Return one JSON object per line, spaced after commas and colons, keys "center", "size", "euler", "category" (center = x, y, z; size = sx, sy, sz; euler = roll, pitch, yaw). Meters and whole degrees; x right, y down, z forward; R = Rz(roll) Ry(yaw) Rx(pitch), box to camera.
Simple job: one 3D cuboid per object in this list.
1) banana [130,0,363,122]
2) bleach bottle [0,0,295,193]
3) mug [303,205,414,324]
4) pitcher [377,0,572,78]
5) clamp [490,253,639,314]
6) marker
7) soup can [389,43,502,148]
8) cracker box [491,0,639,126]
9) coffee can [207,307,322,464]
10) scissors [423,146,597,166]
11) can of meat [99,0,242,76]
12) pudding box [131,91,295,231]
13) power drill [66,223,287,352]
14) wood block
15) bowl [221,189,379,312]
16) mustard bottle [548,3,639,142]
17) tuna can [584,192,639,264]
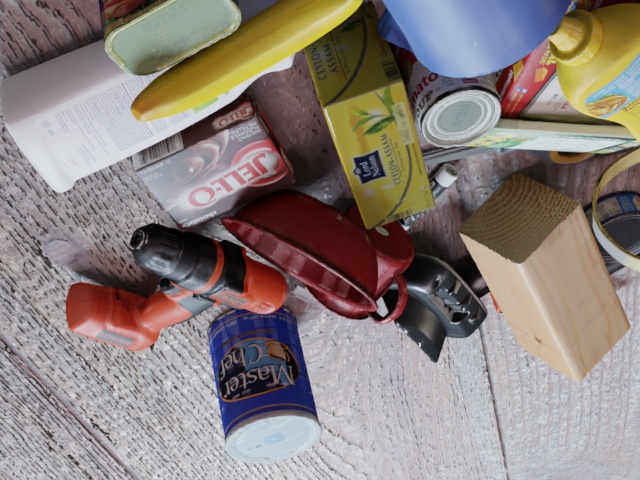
{"center": [-0.045, -0.141, 0.757], "size": [0.198, 0.037, 0.069], "euler": [-28, 179, 16], "category": "banana"}
{"center": [-0.115, -0.126, 0.834], "size": [0.251, 0.068, 0.102], "euler": [-21, 142, 4], "category": "bleach bottle"}
{"center": [0.045, 0.028, 1.047], "size": [0.093, 0.117, 0.082], "euler": [-1, 140, -47], "category": "mug"}
{"center": [0.079, -0.234, 0.707], "size": [0.149, 0.145, 0.242], "euler": [-50, 136, -5], "category": "pitcher"}
{"center": [0.283, 0.051, 1.219], "size": [0.171, 0.039, 0.120], "euler": [-4, 131, -17], "category": "clamp"}
{"center": [0.095, -0.031, 1.063], "size": [0.020, 0.020, 0.121], "euler": [13, 135, -32], "category": "marker"}
{"center": [0.101, -0.133, 0.863], "size": [0.068, 0.102, 0.068], "euler": [-9, 143, -7], "category": "soup can"}
{"center": [0.260, -0.174, 0.891], "size": [0.213, 0.072, 0.164], "euler": [0, 142, -20], "category": "cracker box"}
{"center": [-0.062, 0.154, 1.148], "size": [0.102, 0.140, 0.103], "euler": [-9, 143, -7], "category": "coffee can"}
{"center": [0.189, -0.085, 1.028], "size": [0.202, 0.016, 0.096], "euler": [-21, 143, 9], "category": "scissors"}
{"center": [-0.109, -0.174, 0.755], "size": [0.102, 0.084, 0.057], "euler": [-26, 141, 15], "category": "can of meat"}
{"center": [-0.088, -0.064, 0.892], "size": [0.113, 0.039, 0.090], "euler": [-22, 140, 9], "category": "pudding box"}
{"center": [-0.152, 0.047, 1.006], "size": [0.188, 0.057, 0.184], "euler": [-20, 149, 34], "category": "power drill"}
{"center": [0.233, 0.041, 1.093], "size": [0.090, 0.091, 0.206], "euler": [-44, 132, -11], "category": "wood block"}
{"center": [-0.006, 0.001, 0.956], "size": [0.162, 0.162, 0.055], "euler": [41, 76, -48], "category": "bowl"}
{"center": [0.241, -0.133, 0.825], "size": [0.191, 0.058, 0.096], "euler": [16, 136, -37], "category": "mustard bottle"}
{"center": [0.319, -0.013, 1.150], "size": [0.086, 0.034, 0.086], "euler": [-9, 143, -7], "category": "tuna can"}
